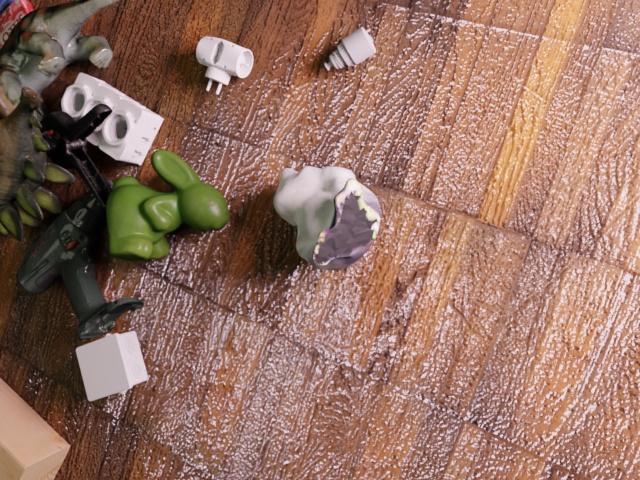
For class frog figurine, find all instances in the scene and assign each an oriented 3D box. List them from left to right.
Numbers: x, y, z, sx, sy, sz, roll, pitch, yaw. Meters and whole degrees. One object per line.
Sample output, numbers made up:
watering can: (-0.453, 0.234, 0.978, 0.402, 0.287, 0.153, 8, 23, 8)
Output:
frog figurine: (0.002, -0.036, 0.712, 0.161, 0.123, 0.136, 28, 110, 55)
